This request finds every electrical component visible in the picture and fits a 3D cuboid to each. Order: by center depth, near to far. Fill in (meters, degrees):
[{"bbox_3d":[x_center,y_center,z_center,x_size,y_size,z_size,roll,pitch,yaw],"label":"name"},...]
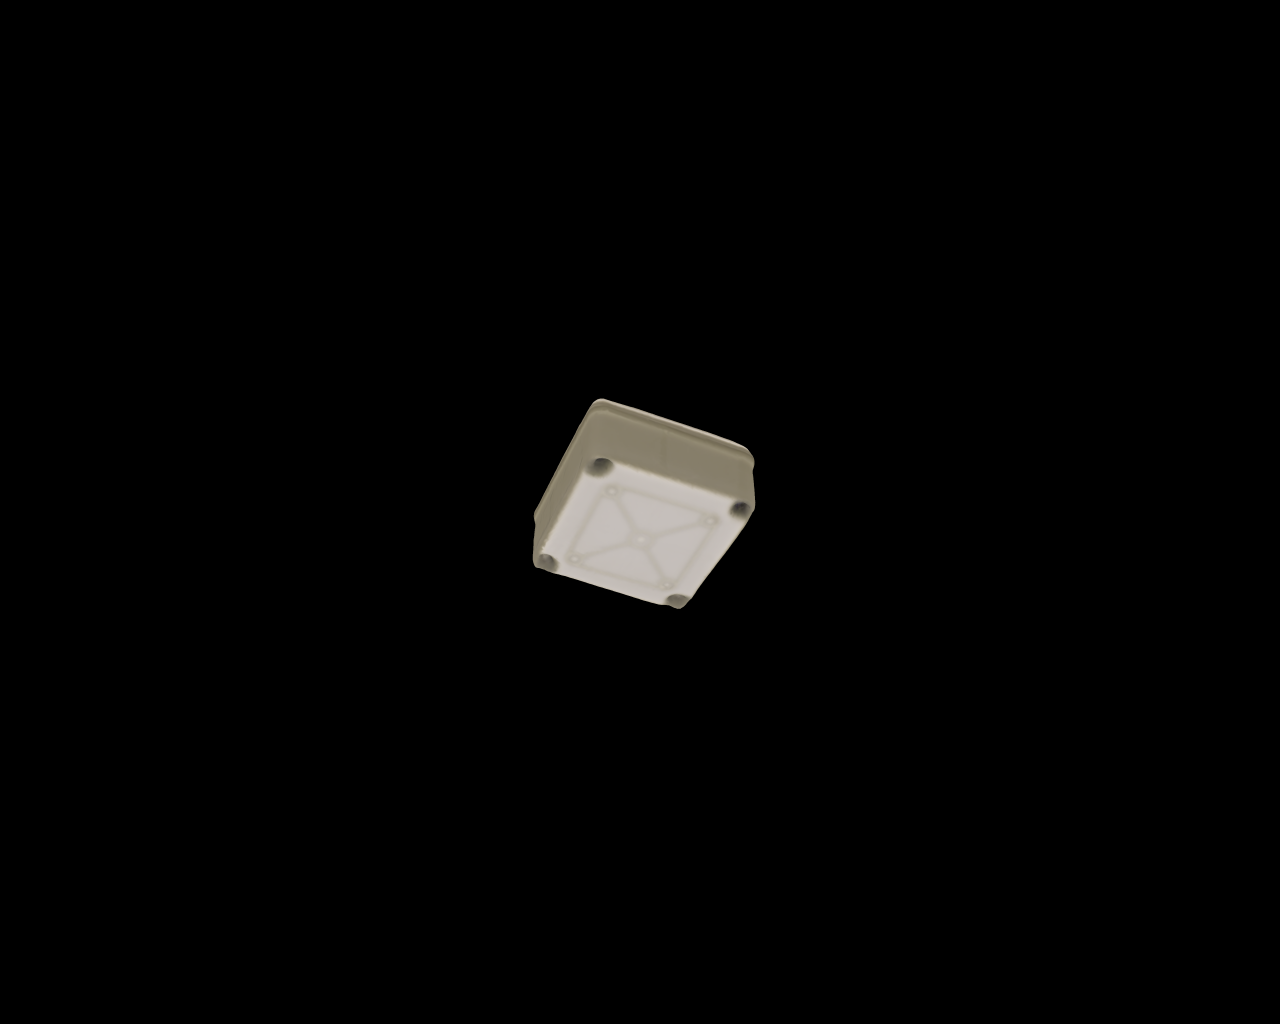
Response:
[{"bbox_3d":[0.001,-0.003,0.650,0.109,0.056,0.108,17,-48,-16],"label":"electrical component"}]
